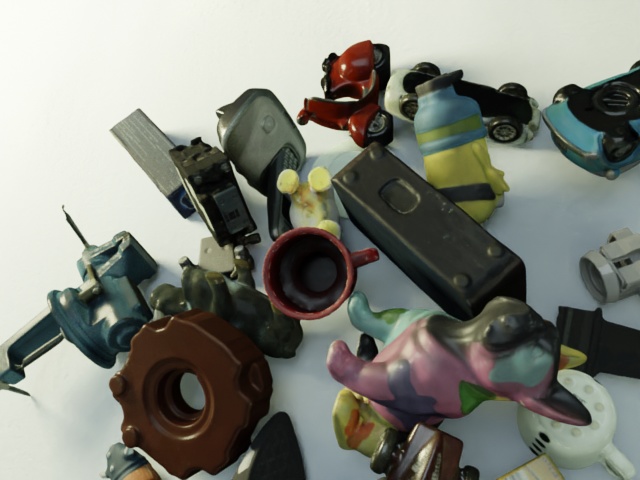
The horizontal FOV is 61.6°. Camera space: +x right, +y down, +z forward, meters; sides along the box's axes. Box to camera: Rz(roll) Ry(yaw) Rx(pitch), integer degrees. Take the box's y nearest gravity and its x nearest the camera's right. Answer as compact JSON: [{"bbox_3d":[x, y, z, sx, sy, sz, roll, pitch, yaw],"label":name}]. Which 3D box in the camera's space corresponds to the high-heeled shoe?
[{"bbox_3d":[-0.095,0.304,0.543,0.145,0.086,0.249,-30,31,36],"label":"high-heeled shoe"}]

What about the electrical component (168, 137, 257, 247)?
[{"bbox_3d":[-0.135,-0.060,0.694,0.058,0.114,0.134,-30,38,-13],"label":"electrical component"}]

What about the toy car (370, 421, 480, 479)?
[{"bbox_3d":[0.061,0.251,0.448,0.089,0.053,0.202,24,96,13],"label":"toy car"}]

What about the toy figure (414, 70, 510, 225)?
[{"bbox_3d":[0.156,-0.102,0.633,0.089,0.082,0.180,-19,99,14],"label":"toy figure"}]

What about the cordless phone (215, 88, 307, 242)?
[{"bbox_3d":[-0.074,-0.086,0.691,0.089,0.146,0.184,-16,55,17],"label":"cordless phone"}]

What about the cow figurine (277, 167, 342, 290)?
[{"bbox_3d":[-0.003,-0.001,0.665,0.068,0.098,0.167,-10,78,8],"label":"cow figurine"}]

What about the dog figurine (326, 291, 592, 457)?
[{"bbox_3d":[0.122,0.131,0.488,0.219,0.191,0.108,5,30,22],"label":"dog figurine"}]

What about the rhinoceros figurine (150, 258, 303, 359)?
[{"bbox_3d":[-0.109,0.084,0.640,0.190,0.112,0.073,16,22,10],"label":"rhinoceros figurine"}]

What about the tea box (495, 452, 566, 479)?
[{"bbox_3d":[0.198,0.280,0.445,0.098,0.068,0.170,-28,58,1],"label":"tea box"}]

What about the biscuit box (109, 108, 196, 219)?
[{"bbox_3d":[-0.241,-0.119,0.815,0.063,0.059,0.203,-40,57,-9],"label":"biscuit box"}]

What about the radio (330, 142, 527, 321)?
[{"bbox_3d":[0.115,-0.002,0.591,0.073,0.131,0.230,-43,59,-5],"label":"radio"}]

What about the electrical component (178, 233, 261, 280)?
[{"bbox_3d":[-0.132,0.025,0.708,0.102,0.045,0.078,-5,61,14],"label":"electrical component"}]

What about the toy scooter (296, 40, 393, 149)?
[{"bbox_3d":[0.036,-0.208,0.766,0.135,0.075,0.184,-1,63,7],"label":"toy scooter"}]

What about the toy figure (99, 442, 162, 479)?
[{"bbox_3d":[-0.193,0.287,0.573,0.064,0.057,0.155,-29,52,-7],"label":"toy figure"}]

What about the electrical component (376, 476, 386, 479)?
[{"bbox_3d":[0.093,0.258,0.498,0.063,0.021,0.094,-11,55,-34],"label":"electrical component"}]

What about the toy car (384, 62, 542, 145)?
[{"bbox_3d":[0.186,-0.176,0.700,0.202,0.056,0.073,16,63,7],"label":"toy car"}]

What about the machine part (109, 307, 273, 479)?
[{"bbox_3d":[-0.140,0.164,0.581,0.180,0.056,0.179,0,91,19],"label":"machine part"}]

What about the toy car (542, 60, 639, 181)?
[{"bbox_3d":[0.338,-0.127,0.612,0.162,0.102,0.109,-25,53,-3],"label":"toy car"}]

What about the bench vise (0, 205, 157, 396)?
[{"bbox_3d":[-0.320,0.095,0.687,0.240,0.128,0.224,-38,54,-10],"label":"bench vise"}]

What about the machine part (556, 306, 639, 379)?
[{"bbox_3d":[0.303,0.109,0.528,0.139,0.039,0.084,13,61,25],"label":"machine part"}]
